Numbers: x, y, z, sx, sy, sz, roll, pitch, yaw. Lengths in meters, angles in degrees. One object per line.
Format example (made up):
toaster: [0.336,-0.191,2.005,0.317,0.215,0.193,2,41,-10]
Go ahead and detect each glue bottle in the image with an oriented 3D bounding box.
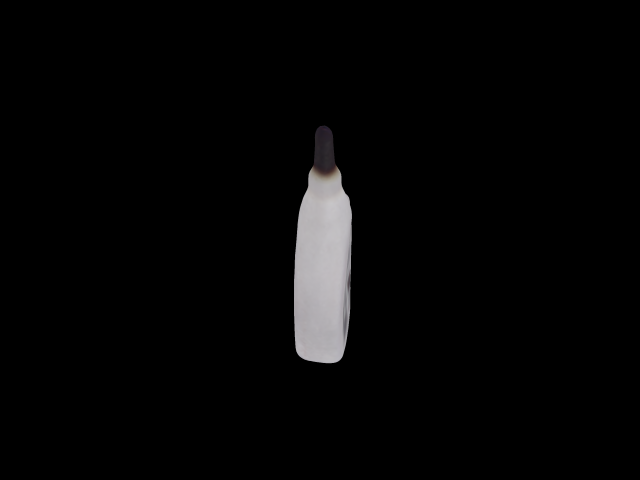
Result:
glue bottle: [0.004,0.001,0.400,0.037,0.173,0.078,5,36,7]
